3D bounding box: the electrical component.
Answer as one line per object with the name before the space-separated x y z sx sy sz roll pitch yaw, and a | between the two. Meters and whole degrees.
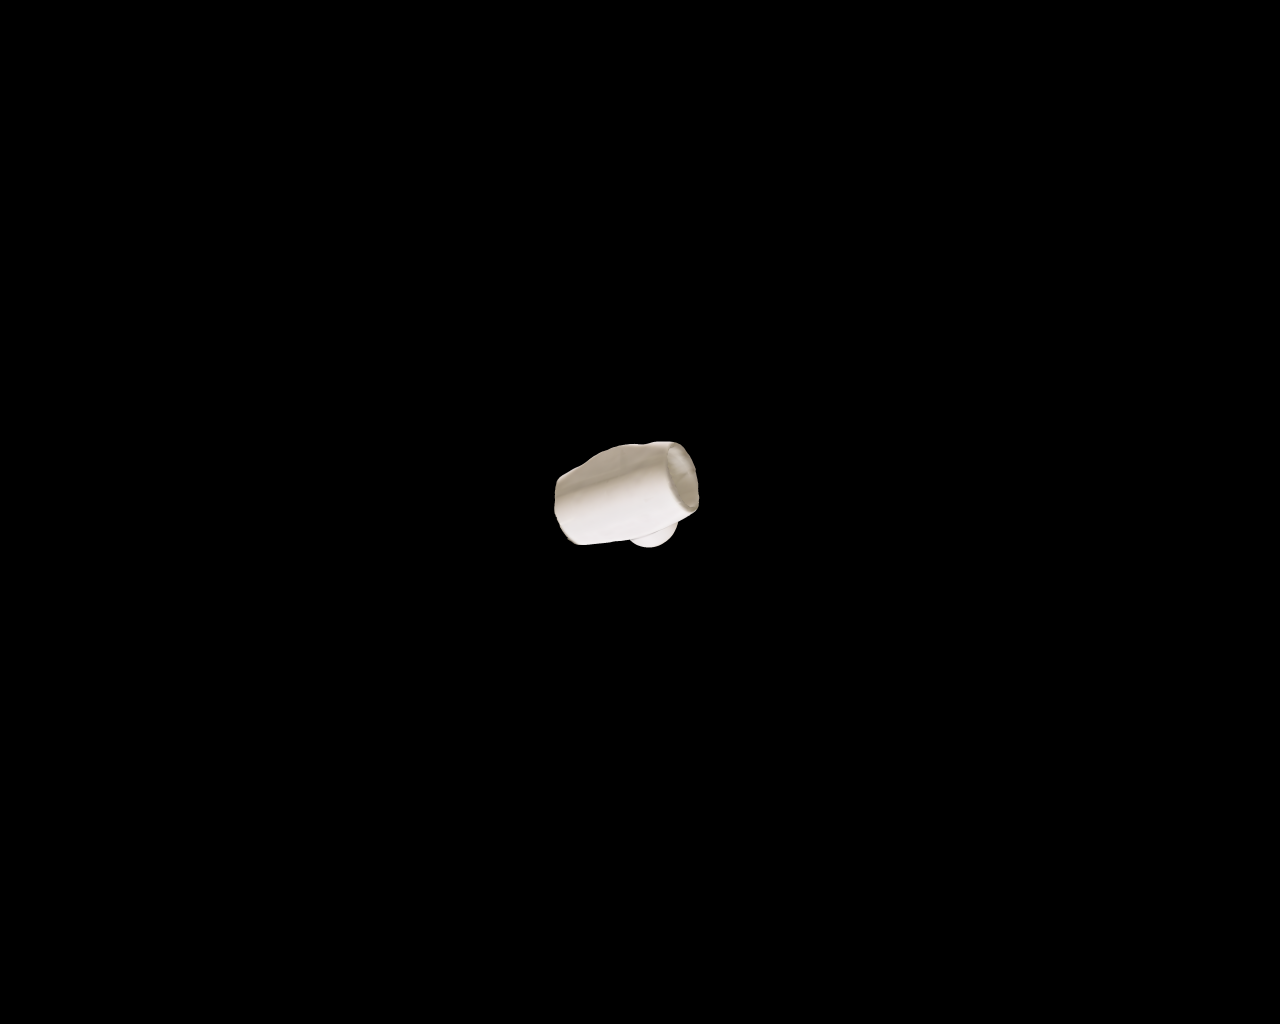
electrical component | 0.001 -0.003 0.650 0.077 0.044 0.079 -17 -36 24
